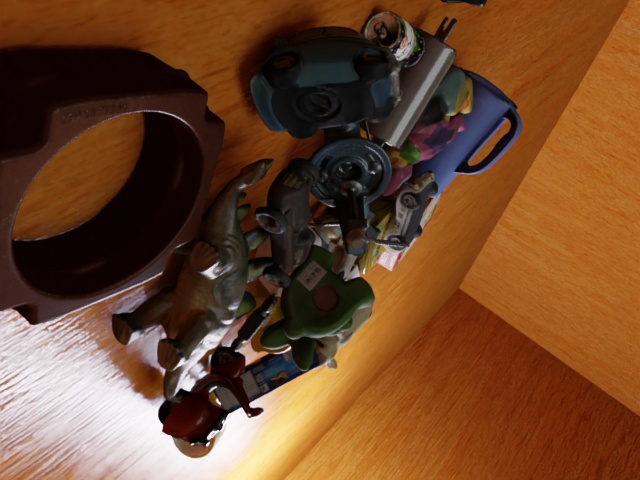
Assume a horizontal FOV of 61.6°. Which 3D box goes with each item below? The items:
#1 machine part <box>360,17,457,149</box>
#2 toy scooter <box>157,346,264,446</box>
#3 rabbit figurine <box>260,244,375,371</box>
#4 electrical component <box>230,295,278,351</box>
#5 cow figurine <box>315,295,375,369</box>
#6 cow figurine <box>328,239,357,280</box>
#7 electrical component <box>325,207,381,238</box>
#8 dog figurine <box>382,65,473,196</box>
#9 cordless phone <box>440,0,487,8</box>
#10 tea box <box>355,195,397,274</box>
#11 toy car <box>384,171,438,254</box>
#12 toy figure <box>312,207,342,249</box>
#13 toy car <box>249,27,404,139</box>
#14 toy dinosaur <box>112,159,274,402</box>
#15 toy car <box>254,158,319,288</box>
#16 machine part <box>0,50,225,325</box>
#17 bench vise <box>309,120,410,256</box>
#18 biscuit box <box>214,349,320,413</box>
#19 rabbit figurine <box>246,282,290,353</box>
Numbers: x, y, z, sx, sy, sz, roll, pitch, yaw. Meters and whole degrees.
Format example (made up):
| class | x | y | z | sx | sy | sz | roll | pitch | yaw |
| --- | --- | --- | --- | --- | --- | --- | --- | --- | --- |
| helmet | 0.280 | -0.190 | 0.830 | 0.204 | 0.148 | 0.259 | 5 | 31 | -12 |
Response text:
| class | x | y | z | sx | sy | sz | roll | pitch | yaw |
| --- | --- | --- | --- | --- | --- | --- | --- | --- | --- |
| machine part | 0.136 | -0.232 | 0.838 | 0.243 | 0.079 | 0.079 | -60 | 159 | 17 |
| toy scooter | -0.176 | 0.282 | 0.918 | 0.184 | 0.135 | 0.075 | -44 | 160 | -19 |
| rabbit figurine | -0.006 | 0.111 | 0.795 | 0.159 | 0.121 | 0.170 | -58 | 175 | -17 |
| electrical component | -0.098 | 0.124 | 0.802 | 0.094 | 0.021 | 0.063 | -53 | 178 | 2 |
| cow figurine | 0.033 | 0.188 | 1.121 | 0.195 | 0.086 | 0.127 | -45 | 152 | -23 |
| cow figurine | 0.035 | 0.047 | 1.044 | 0.167 | 0.068 | 0.098 | 15 | 96 | -81 |
| electrical component | 0.064 | -0.035 | 0.993 | 0.119 | 0.048 | 0.075 | 24 | 103 | -49 |
| dog figurine | 0.154 | -0.180 | 0.926 | 0.219 | 0.109 | 0.191 | -45 | 159 | -13 |
| cordless phone | 0.235 | -0.430 | 0.757 | 0.184 | 0.089 | 0.146 | -54 | 163 | -30 |
| tea box | 0.104 | -0.018 | 1.126 | 0.098 | 0.068 | 0.169 | -44 | 157 | -31 |
| toy car | 0.177 | -0.052 | 1.061 | 0.073 | 0.056 | 0.201 | -35 | 150 | -35 |
| toy figure | -0.001 | -0.002 | 0.915 | 0.154 | 0.058 | 0.064 | -42 | 135 | 3 |
| toy car | 0.007 | -0.184 | 0.588 | 0.109 | 0.162 | 0.103 | 63 | 21 | -60 |
| toy dinosaur | -0.154 | 0.085 | 0.697 | 0.198 | 0.105 | 0.471 | -26 | 151 | -57 |
| toy car | -0.034 | -0.012 | 0.655 | 0.202 | 0.053 | 0.089 | 92 | 22 | -57 |
| machine part | -0.186 | -0.046 | 0.434 | 0.201 | 0.087 | 0.200 | -25 | 145 | -50 |
| bench vise | 0.042 | -0.059 | 0.764 | 0.241 | 0.129 | 0.223 | -95 | -174 | -47 |
| biscuit box | -0.100 | 0.254 | 1.026 | 0.203 | 0.059 | 0.063 | -27 | 179 | -6 |
| rabbit figurine | -0.053 | 0.125 | 0.970 | 0.173 | 0.122 | 0.162 | -59 | 174 | -50 |
